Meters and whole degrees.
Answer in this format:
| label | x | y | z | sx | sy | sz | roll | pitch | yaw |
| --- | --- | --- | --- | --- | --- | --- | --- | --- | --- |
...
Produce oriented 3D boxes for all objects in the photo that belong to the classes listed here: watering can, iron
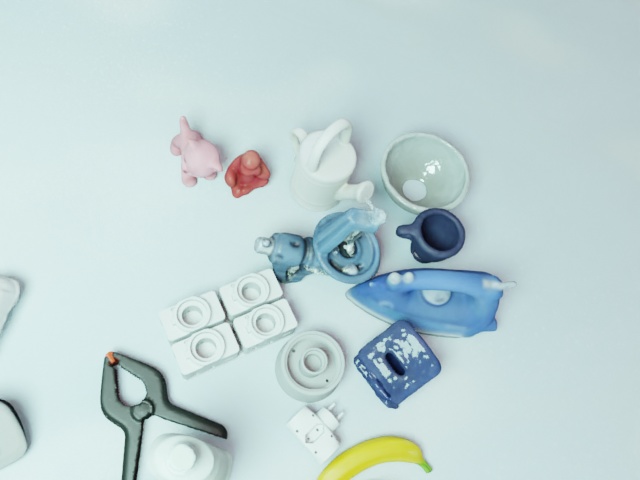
| label | x | y | z | sx | sy | sz | roll | pitch | yaw |
| --- | --- | --- | --- | --- | --- | --- | --- | --- | --- |
| watering can | 0.017 | -0.129 | 0.958 | 0.173 | 0.194 | 0.101 | 25 | 65 | 0 |
| iron | 0.180 | 0.082 | 0.929 | 0.258 | 0.141 | 0.118 | 6 | 66 | -9 |

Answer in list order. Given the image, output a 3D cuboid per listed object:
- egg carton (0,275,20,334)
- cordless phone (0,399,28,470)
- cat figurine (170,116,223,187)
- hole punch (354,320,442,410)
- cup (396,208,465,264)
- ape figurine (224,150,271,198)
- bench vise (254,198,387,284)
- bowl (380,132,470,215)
| label | x | y | z | sx | sy | sz | roll | pitch | yaw |
| --- | --- | --- | --- | --- | --- | --- | --- | --- | --- |
| egg carton | -0.505 | 0.113 | 0.819 | 0.107 | 0.069 | 0.150 | 17 | 65 | -4 |
| cordless phone | -0.461 | 0.250 | 0.705 | 0.148 | 0.185 | 0.094 | -24 | 73 | -19 |
| cat figurine | -0.209 | -0.149 | 0.964 | 0.067 | 0.117 | 0.127 | -20 | 72 | -18 |
| hole punch | 0.120 | 0.196 | 0.896 | 0.101 | 0.091 | 0.108 | -34 | 77 | -22 |
| cup | 0.179 | 0.002 | 0.988 | 0.118 | 0.095 | 0.091 | 4 | 66 | -9 |
| ape figurine | -0.123 | -0.122 | 0.983 | 0.078 | 0.092 | 0.076 | 11 | 65 | -6 |
| bench vise | 0.012 | 0.014 | 0.881 | 0.208 | 0.219 | 0.121 | -15 | 71 | -17 |
| bowl | 0.183 | -0.109 | 1.048 | 0.167 | 0.074 | 0.167 | 4 | 66 | -9 |
